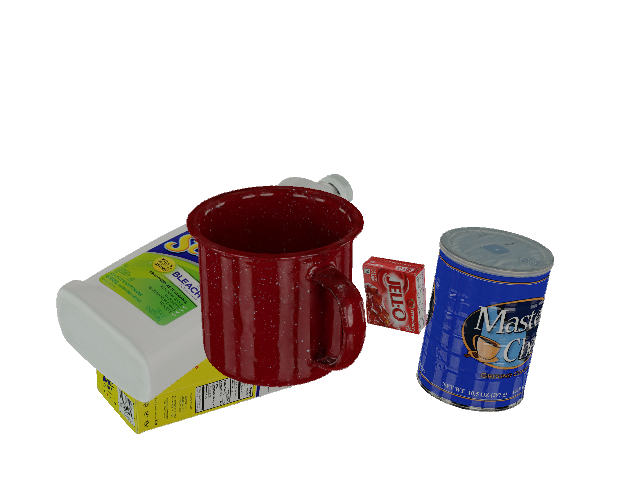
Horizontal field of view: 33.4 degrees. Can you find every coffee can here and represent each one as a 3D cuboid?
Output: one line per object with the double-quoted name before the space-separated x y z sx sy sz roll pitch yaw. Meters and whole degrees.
"coffee can" 0.149 0.071 0.981 0.103 0.140 0.103 7 21 -3

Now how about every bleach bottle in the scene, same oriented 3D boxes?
"bleach bottle" -0.071 0.014 0.814 0.103 0.068 0.250 35 51 24

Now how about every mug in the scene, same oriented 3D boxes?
"mug" -0.016 0.029 0.567 0.093 0.081 0.117 -19 31 -36

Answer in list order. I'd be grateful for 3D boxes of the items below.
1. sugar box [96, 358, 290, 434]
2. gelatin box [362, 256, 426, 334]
"sugar box" -0.124 0.131 1.066 0.175 0.048 0.093 -16 32 -31
"gelatin box" 0.093 0.068 1.334 0.073 0.089 0.030 10 31 28
